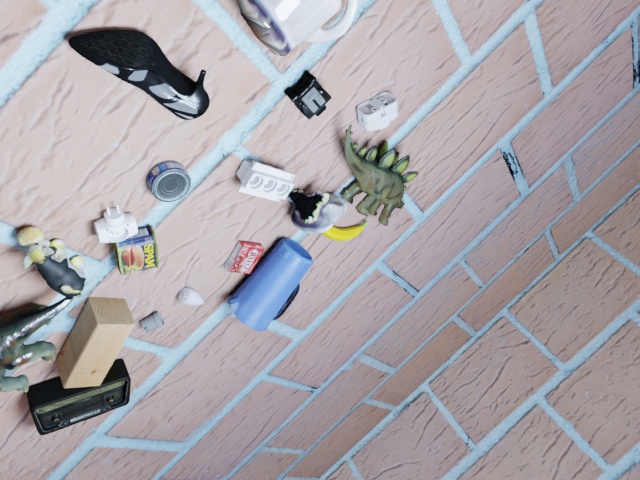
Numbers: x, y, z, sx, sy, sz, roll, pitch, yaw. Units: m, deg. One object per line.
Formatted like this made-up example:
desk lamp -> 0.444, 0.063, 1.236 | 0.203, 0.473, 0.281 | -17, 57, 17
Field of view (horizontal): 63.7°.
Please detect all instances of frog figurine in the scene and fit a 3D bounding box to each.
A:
frog figurine -> 0.004, -0.067, 1.340 | 0.136, 0.124, 0.158 | -16, 160, 24

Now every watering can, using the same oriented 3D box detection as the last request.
watering can -> -0.054, -0.466, 0.898 | 0.224, 0.106, 0.342 | -41, 143, 2
